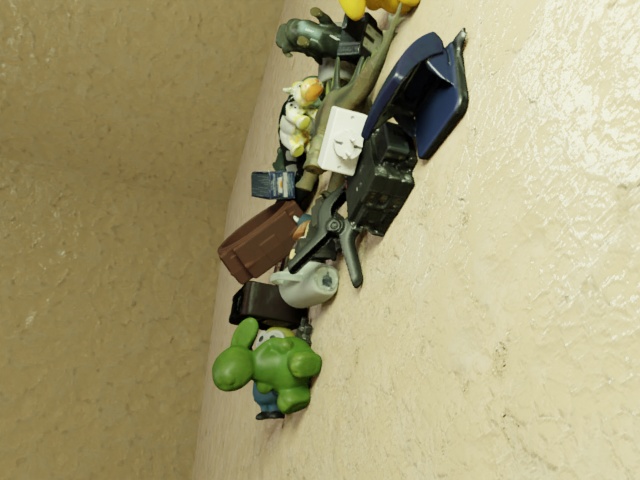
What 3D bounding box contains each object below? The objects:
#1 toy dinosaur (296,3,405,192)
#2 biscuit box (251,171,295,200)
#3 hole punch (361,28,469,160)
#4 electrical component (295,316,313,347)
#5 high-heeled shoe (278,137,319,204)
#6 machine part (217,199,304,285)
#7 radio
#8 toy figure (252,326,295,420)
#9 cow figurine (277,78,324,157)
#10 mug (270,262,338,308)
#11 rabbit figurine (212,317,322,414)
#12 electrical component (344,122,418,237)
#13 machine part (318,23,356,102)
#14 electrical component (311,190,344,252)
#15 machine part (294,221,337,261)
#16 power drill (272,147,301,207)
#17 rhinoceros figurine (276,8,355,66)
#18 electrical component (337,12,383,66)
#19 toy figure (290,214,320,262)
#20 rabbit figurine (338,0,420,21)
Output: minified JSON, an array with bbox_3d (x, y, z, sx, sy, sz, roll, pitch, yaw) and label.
[{"bbox_3d":[0.037,-0.193,0.875,0.471,0.105,0.198,151,129,-73],"label":"toy dinosaur"},{"bbox_3d":[-0.110,-0.126,1.217,0.203,0.059,0.062,-159,66,-70],"label":"biscuit box"},{"bbox_3d":[0.108,-0.173,0.632,0.142,0.092,0.116,116,164,-55],"label":"hole punch"},{"bbox_3d":[-0.035,0.196,1.016,0.063,0.021,0.094,-128,50,-72],"label":"electrical component"},{"bbox_3d":[-0.060,-0.174,1.264,0.249,0.086,0.145,36,109,65],"label":"high-heeled shoe"},{"bbox_3d":[-0.121,-0.003,1.165,0.201,0.087,0.201,-37,12,-6],"label":"machine part"},{"bbox_3d":[-0.115,0.147,1.143,0.229,0.131,0.073,139,141,-67],"label":"radio"},{"bbox_3d":[-0.090,0.260,1.061,0.089,0.082,0.180,67,-158,-72],"label":"toy figure"},{"bbox_3d":[-0.040,-0.250,1.041,0.098,0.068,0.167,48,143,29],"label":"cow figurine"},{"bbox_3d":[-0.023,0.069,0.921,0.107,0.109,0.081,-21,53,58],"label":"mug"},{"bbox_3d":[-0.104,0.206,0.922,0.159,0.170,0.121,57,134,48],"label":"rabbit figurine"},{"bbox_3d":[0.080,-0.090,0.728,0.115,0.058,0.134,-95,22,-44],"label":"electrical component"},{"bbox_3d":[0.035,-0.352,1.072,0.079,0.079,0.243,121,157,-53],"label":"machine part"},{"bbox_3d":[0.017,-0.037,0.905,0.045,0.078,0.102,-40,27,27],"label":"electrical component"},{"bbox_3d":[-0.002,-0.003,0.963,0.139,0.084,0.039,-80,-16,-61],"label":"machine part"},{"bbox_3d":[-0.080,-0.132,1.362,0.232,0.086,0.207,121,149,-60],"label":"power drill"},{"bbox_3d":[0.005,-0.365,0.979,0.112,0.191,0.073,4,-79,-70],"label":"rhinoceros figurine"},{"bbox_3d":[0.060,-0.327,0.874,0.048,0.119,0.074,11,92,39],"label":"electrical component"},{"bbox_3d":[-0.024,0.012,1.041,0.064,0.058,0.154,50,-142,-52],"label":"toy figure"},{"bbox_3d":[0.064,-0.399,0.805,0.122,0.173,0.162,127,156,-52],"label":"rabbit figurine"}]
